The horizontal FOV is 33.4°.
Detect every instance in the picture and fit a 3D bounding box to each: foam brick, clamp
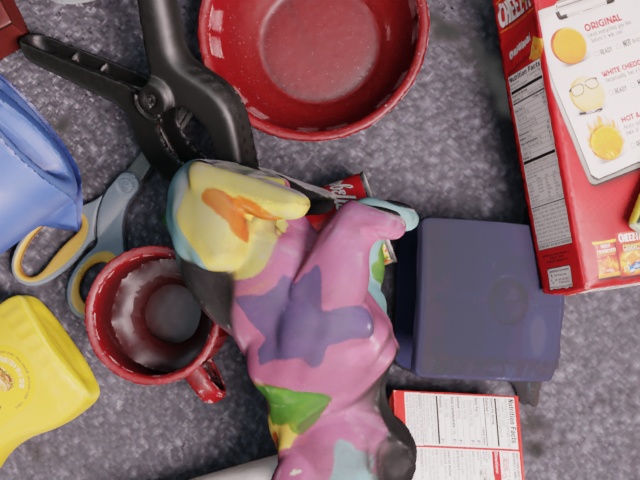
[{"bbox_3d":[-0.263,-0.158,0.790,0.078,0.051,0.053,-27,84,4],"label":"foam brick"},{"bbox_3d":[-0.105,-0.111,0.733,0.210,0.036,0.165,48,131,1],"label":"clamp"}]

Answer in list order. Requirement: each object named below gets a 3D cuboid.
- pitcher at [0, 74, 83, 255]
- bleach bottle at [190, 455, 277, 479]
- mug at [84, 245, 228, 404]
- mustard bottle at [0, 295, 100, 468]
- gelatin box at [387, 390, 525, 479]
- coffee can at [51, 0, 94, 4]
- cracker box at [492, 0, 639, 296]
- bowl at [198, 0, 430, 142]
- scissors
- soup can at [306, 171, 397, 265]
[{"bbox_3d":[-0.303,-0.020,0.748,0.243,0.145,0.149,-38,60,5],"label":"pitcher"},{"bbox_3d":[-0.008,0.197,0.739,0.251,0.068,0.102,-15,86,2],"label":"bleach bottle"},{"bbox_3d":[-0.100,0.062,0.745,0.093,0.081,0.117,-36,84,2],"label":"mug"},{"bbox_3d":[-0.261,0.130,0.770,0.191,0.058,0.096,-37,85,3],"label":"mustard bottle"},{"bbox_3d":[0.089,0.140,0.704,0.089,0.030,0.073,4,62,-8],"label":"gelatin box"},{"bbox_3d":[-0.182,-0.256,0.761,0.103,0.103,0.140,-30,84,3],"label":"coffee can"},{"bbox_3d":[0.213,-0.079,0.706,0.164,0.072,0.214,-8,85,-16],"label":"cracker box"},{"bbox_3d":[-0.003,-0.146,0.760,0.162,0.055,0.162,0,87,6],"label":"bowl"},{"bbox_3d":[-0.136,-0.020,0.787,0.202,0.016,0.096,-36,85,2],"label":"scissors"},{"bbox_3d":[-0.005,0.001,0.746,0.102,0.068,0.068,-20,85,5],"label":"soup can"}]
